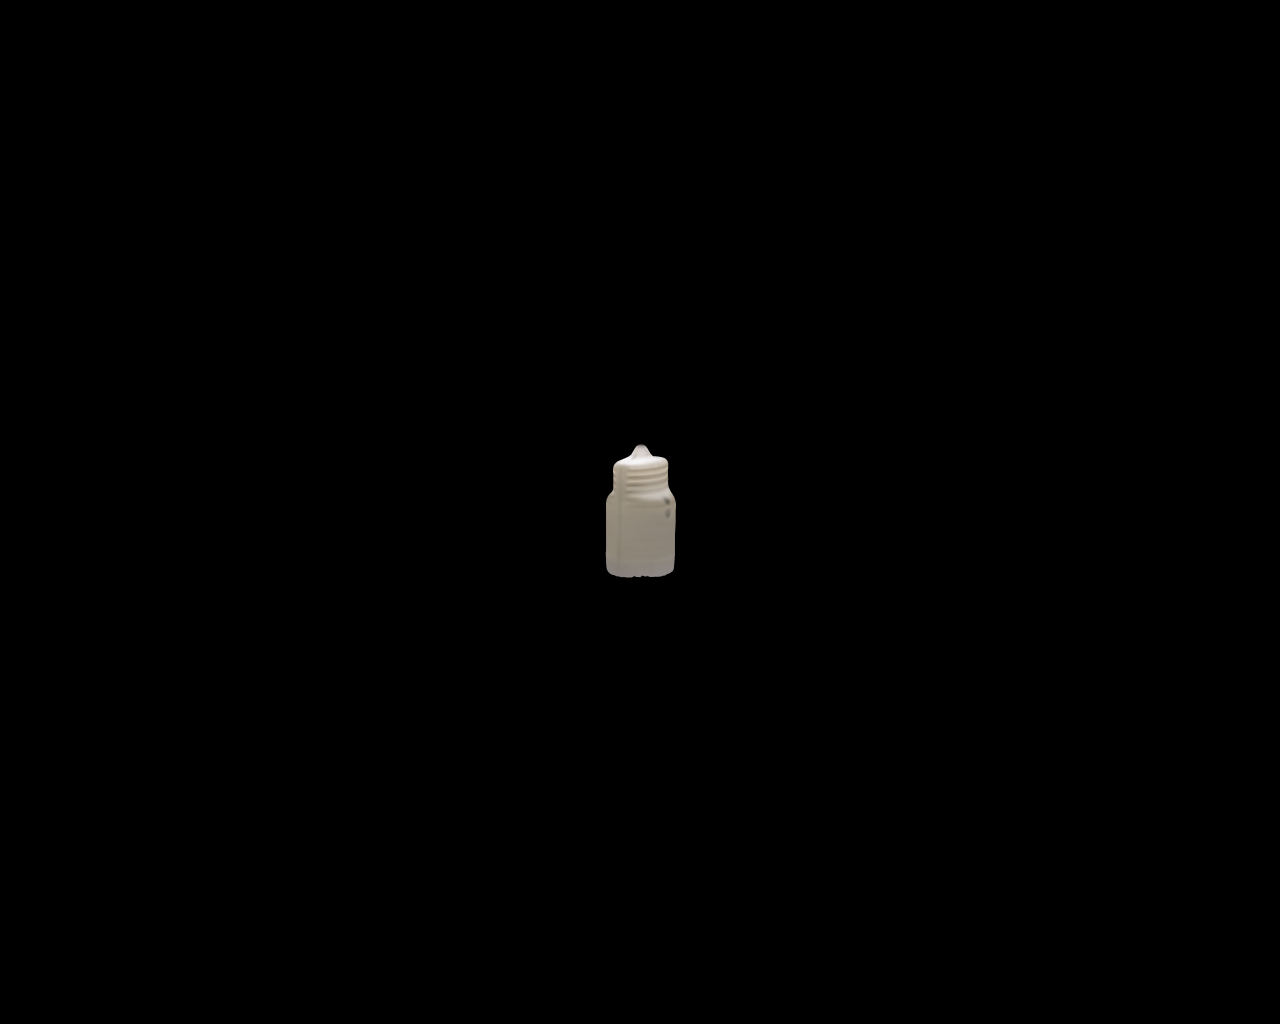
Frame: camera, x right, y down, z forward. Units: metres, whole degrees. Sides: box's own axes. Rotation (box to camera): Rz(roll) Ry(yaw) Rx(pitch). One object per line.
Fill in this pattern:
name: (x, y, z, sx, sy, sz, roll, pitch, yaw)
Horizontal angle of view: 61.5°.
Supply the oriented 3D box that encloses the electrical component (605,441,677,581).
electrical component: (0.001, -0.003, 0.650, 0.043, 0.080, 0.043, 0, 11, 0)
